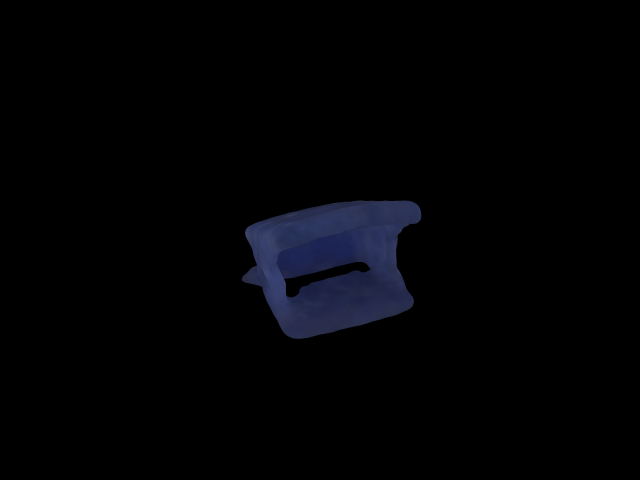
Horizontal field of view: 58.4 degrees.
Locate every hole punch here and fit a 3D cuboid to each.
[{"bbox_3d":[0.004,0.001,0.400,0.109,0.091,0.100,-12,33,-19],"label":"hole punch"}]
